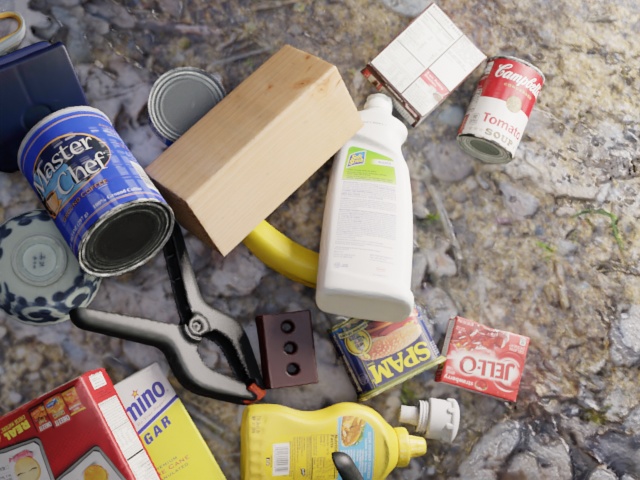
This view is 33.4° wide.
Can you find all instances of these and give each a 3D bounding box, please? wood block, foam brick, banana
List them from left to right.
[{"bbox_3d":[-0.067,-0.095,1.100,0.206,0.090,0.090,-44,135,-13],"label":"wood block"},{"bbox_3d":[-0.035,0.114,1.110,0.053,0.051,0.078,-6,83,-12],"label":"foam brick"},{"bbox_3d":[-0.006,0.018,1.140,0.197,0.037,0.069,13,62,-10],"label":"banana"}]

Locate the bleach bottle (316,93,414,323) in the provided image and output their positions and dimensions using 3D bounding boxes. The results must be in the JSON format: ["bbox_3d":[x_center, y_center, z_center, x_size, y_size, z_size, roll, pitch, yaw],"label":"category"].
[{"bbox_3d":[0.058,-0.043,1.124,0.102,0.068,0.250,8,63,1],"label":"bleach bottle"}]

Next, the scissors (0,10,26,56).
[{"bbox_3d":[-0.369,-0.153,1.106,0.096,0.016,0.201,41,77,-2],"label":"scissors"}]

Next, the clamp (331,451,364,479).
[{"bbox_3d":[0.038,0.295,1.088,0.171,0.039,0.120,40,111,-21],"label":"clamp"}]

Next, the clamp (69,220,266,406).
[{"bbox_3d":[-0.132,0.083,1.091,0.210,0.036,0.164,41,52,-13],"label":"clamp"}]

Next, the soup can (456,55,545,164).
[{"bbox_3d":[0.199,-0.144,1.184,0.068,0.068,0.102,25,79,-6],"label":"soup can"}]

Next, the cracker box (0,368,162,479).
[{"bbox_3d":[-0.234,0.253,1.017,0.164,0.072,0.214,-28,88,11],"label":"cracker box"}]

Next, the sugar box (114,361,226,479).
[{"bbox_3d":[-0.160,0.220,1.074,0.093,0.048,0.176,-31,89,-13],"label":"sugar box"}]

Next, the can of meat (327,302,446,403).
[{"bbox_3d":[0.068,0.112,1.128,0.102,0.057,0.084,-24,84,-14],"label":"can of meat"}]

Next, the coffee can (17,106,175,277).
[{"bbox_3d":[-0.221,-0.048,1.047,0.102,0.103,0.140,-31,60,-14],"label":"coffee can"}]

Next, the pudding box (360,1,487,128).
[{"bbox_3d":[0.116,-0.196,1.192,0.090,0.039,0.113,46,75,-1],"label":"pudding box"}]

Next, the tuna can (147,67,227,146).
[{"bbox_3d":[-0.141,-0.139,1.137,0.086,0.034,0.086,2,81,-10],"label":"tuna can"}]

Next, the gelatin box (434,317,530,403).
[{"bbox_3d":[0.176,0.130,1.157,0.089,0.030,0.073,17,79,-8],"label":"gelatin box"}]

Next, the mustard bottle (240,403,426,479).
[{"bbox_3d":[0.015,0.216,1.099,0.191,0.058,0.096,0,95,-11],"label":"mustard bottle"}]
